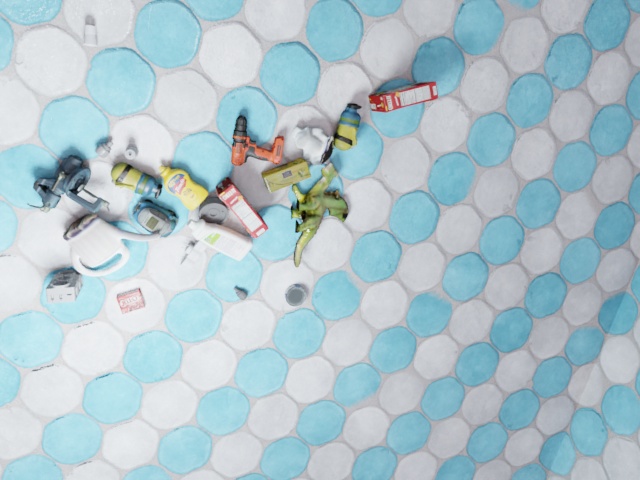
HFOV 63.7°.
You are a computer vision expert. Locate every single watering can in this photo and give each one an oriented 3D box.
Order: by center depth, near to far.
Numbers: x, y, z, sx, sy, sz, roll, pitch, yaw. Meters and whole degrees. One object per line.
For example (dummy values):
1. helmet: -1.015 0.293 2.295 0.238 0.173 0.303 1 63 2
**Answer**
1. watering can: -0.752 -0.003 1.817 0.346 0.106 0.221 -30 112 13

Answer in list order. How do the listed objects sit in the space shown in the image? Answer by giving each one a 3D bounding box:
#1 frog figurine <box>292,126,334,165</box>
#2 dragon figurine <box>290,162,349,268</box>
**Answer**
1. frog figurine: -0.032 -0.360 1.941 0.160 0.124 0.135 25 111 17
2. dragon figurine: 0.006 -0.101 2.007 0.243 0.123 0.405 -5 107 -21
